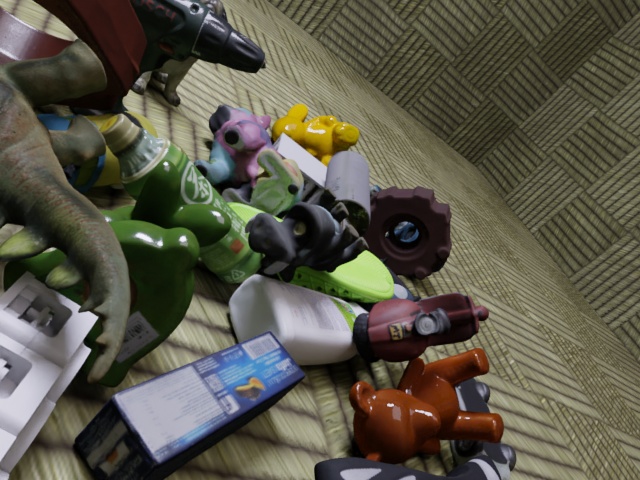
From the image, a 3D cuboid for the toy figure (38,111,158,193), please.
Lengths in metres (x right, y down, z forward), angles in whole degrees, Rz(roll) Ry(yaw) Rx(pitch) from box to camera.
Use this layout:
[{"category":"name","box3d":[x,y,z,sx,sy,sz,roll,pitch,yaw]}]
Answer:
[{"category":"toy figure","box3d":[-0.243,-0.093,0.562,0.082,0.089,0.180,56,22,8]}]

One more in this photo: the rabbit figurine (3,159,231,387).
[{"category":"rabbit figurine","box3d":[-0.164,0.006,0.454,0.121,0.159,0.170,46,-1,-25]}]

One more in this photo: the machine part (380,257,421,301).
[{"category":"machine part","box3d":[0.137,0.092,0.939,0.139,0.039,0.084,52,29,16]}]

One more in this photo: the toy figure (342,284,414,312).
[{"category":"toy figure","box3d":[0.091,0.096,0.835,0.064,0.057,0.154,11,3,37]}]

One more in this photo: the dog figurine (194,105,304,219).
[{"category":"dog figurine","box3d":[-0.103,-0.132,0.849,0.191,0.108,0.219,38,20,-11]}]

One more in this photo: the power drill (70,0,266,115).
[{"category":"power drill","box3d":[-0.213,-0.219,0.686,0.232,0.207,0.086,32,32,-21]}]

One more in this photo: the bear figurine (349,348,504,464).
[{"category":"bear figurine","box3d":[0.122,0.196,0.616,0.195,0.132,0.120,12,65,-62]}]

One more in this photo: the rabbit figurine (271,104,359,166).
[{"category":"rabbit figurine","box3d":[-0.026,-0.226,1.138,0.173,0.121,0.162,3,39,-30]}]

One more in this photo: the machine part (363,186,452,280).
[{"category":"machine part","box3d":[0.155,-0.013,0.976,0.179,0.179,0.056,43,26,-1]}]

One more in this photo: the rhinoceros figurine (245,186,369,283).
[{"category":"rhinoceros figurine","box3d":[-0.016,-0.003,0.609,0.073,0.112,0.190,63,15,15]}]

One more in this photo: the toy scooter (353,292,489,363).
[{"category":"toy scooter","box3d":[0.132,0.105,0.667,0.184,0.135,0.075,5,72,-59]}]

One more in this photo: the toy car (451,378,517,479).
[{"category":"toy car","box3d":[0.213,0.254,0.758,0.073,0.056,0.202,29,24,-17]}]

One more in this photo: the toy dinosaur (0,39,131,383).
[{"category":"toy dinosaur","box3d":[-0.255,-0.072,0.386,0.472,0.104,0.198,28,46,25]}]

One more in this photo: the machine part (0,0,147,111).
[{"category":"machine part","box3d":[-0.293,-0.226,0.534,0.201,0.201,0.087,9,66,8]}]

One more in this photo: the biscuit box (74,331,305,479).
[{"category":"biscuit box","box3d":[-0.093,0.135,0.446,0.059,0.063,0.202,49,23,16]}]

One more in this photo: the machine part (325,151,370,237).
[{"category":"machine part","box3d":[0.044,-0.077,0.880,0.079,0.079,0.243,36,31,-18]}]

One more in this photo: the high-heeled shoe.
[{"category":"high-heeled shoe","box3d":[0.093,0.238,0.541,0.145,0.086,0.248,51,30,14]}]

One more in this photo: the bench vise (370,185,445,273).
[{"category":"bench vise","box3d":[0.170,-0.039,1.114,0.240,0.129,0.224,42,24,-27]}]

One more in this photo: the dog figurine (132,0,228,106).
[{"category":"dog figurine","box3d":[-0.244,-0.343,0.870,0.172,0.190,0.121,48,23,15]}]
